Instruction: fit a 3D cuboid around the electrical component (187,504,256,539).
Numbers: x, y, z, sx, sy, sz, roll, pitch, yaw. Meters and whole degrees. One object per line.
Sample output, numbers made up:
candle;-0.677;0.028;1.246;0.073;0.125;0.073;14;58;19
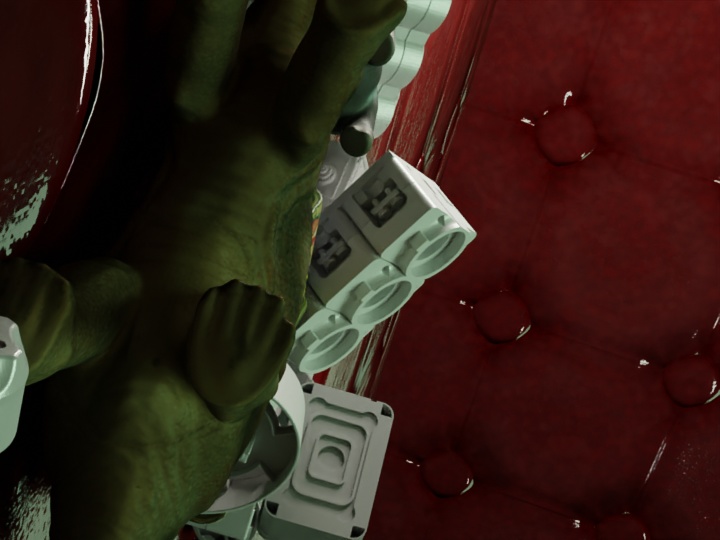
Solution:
electrical component;-0.097;0.143;0.787;0.096;0.061;0.061;-80;-173;-77

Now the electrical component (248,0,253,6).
electrical component;-0.035;-0.112;0.568;0.050;0.056;0.089;-56;164;-68

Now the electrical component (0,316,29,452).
electrical component;-0.122;0.044;0.312;0.043;0.043;0.062;-57;165;-68

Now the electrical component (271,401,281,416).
electrical component;-0.078;0.072;0.779;0.083;0.047;0.075;-33;141;-80

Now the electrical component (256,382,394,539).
electrical component;-0.025;0.150;0.800;0.057;0.078;0.113;108;-1;-56

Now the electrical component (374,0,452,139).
electrical component;0.001;-0.157;0.747;0.052;0.074;0.138;55;-53;40

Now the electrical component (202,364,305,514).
electrical component;-0.080;0.084;0.582;0.064;0.099;0.099;-74;179;-60

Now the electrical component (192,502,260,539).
electrical component;-0.107;0.200;0.875;0.047;0.055;0.055;97;12;-79

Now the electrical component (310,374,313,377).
electrical component;-0.069;0.096;0.963;0.064;0.042;0.081;-24;132;-77

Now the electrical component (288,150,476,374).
electrical component;0.000;0.000;0.750;0.150;0.061;0.089;-42;156;12

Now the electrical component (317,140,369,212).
electrical component;-0.030;-0.055;0.795;0.096;0.061;0.061;74;36;-65

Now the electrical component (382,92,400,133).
electrical component;0.002;-0.134;0.850;0.047;0.055;0.055;101;9;-74
